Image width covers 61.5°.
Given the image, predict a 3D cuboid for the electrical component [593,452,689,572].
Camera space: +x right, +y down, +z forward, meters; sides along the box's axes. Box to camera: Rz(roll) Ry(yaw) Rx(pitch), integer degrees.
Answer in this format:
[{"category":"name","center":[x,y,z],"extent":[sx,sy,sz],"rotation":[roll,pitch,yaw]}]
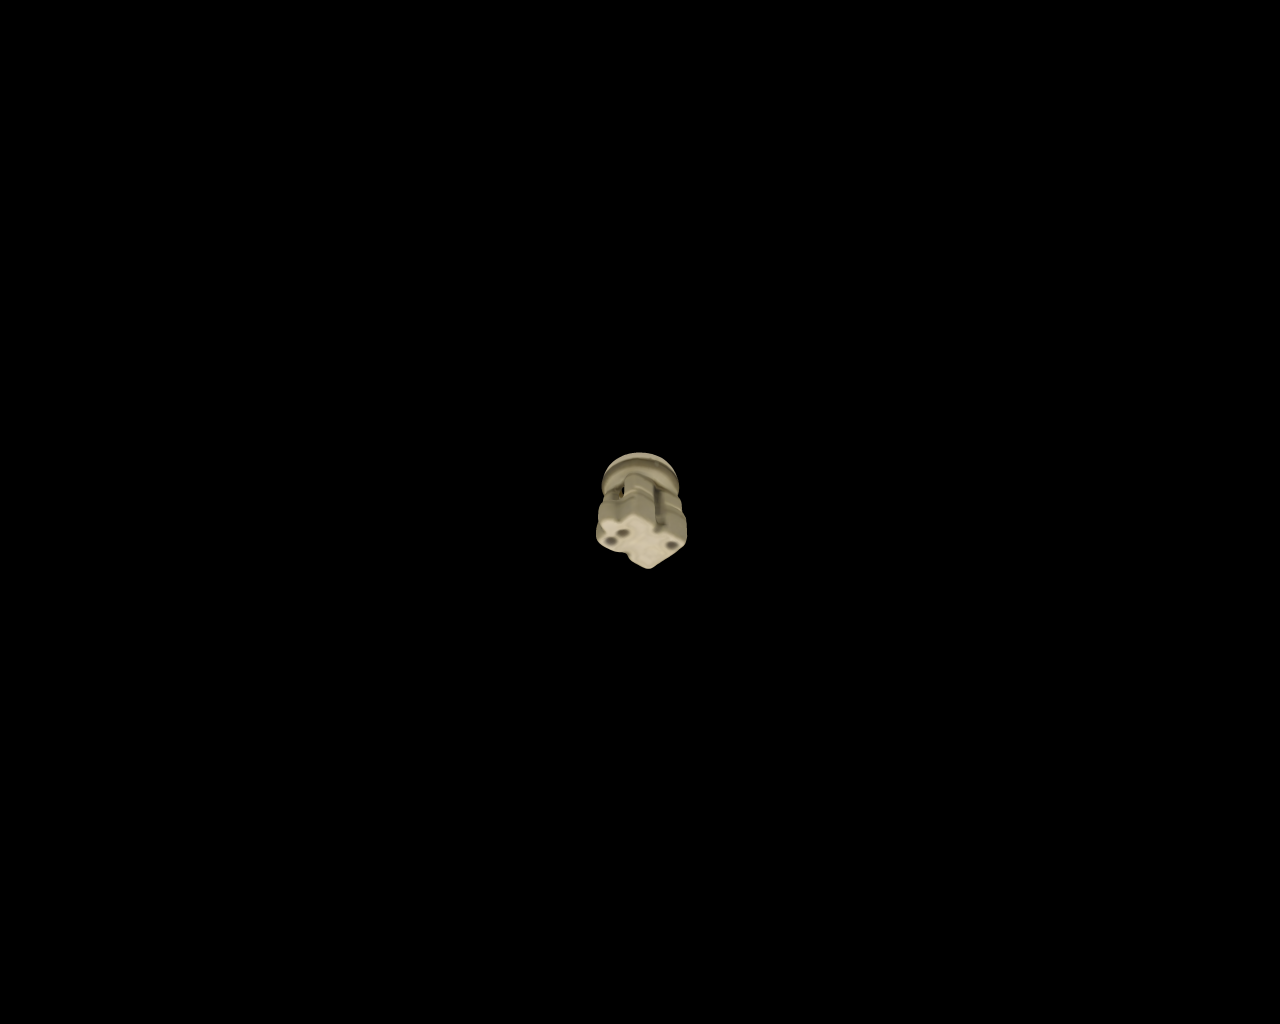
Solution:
[{"category":"electrical component","center":[0.001,-0.003,0.650],"extent":[0.066,0.055,0.048],"rotation":[31,-50,-30]}]
